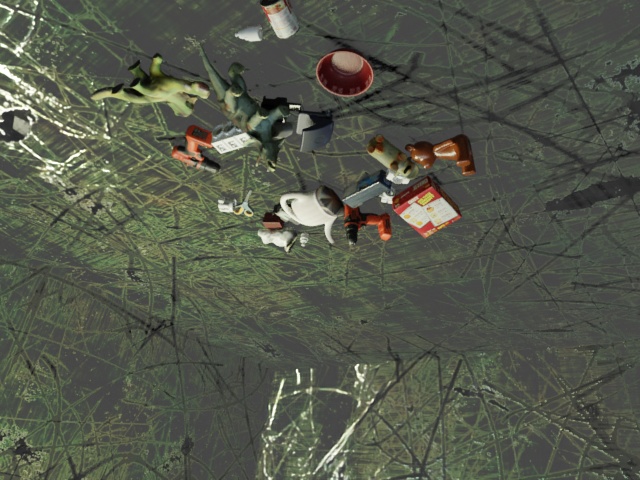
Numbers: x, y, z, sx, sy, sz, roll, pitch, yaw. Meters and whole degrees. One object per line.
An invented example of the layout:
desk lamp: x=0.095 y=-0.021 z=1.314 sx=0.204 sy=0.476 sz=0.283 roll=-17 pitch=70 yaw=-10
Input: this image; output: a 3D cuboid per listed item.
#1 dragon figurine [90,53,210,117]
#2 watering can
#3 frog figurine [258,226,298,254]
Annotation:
dragon figurine: x=-0.508 y=-0.448 z=1.620 sx=0.409 sy=0.124 sz=0.240 roll=-6 pitch=-25 yaw=35
watering can: x=0.006 y=-0.102 z=2.020 sx=0.222 sy=0.106 sz=0.343 roll=-20 pitch=-42 yaw=39
frog figurine: x=-0.182 y=-0.022 z=2.223 sx=0.160 sy=0.122 sz=0.138 roll=33 pitch=7 yaw=6
